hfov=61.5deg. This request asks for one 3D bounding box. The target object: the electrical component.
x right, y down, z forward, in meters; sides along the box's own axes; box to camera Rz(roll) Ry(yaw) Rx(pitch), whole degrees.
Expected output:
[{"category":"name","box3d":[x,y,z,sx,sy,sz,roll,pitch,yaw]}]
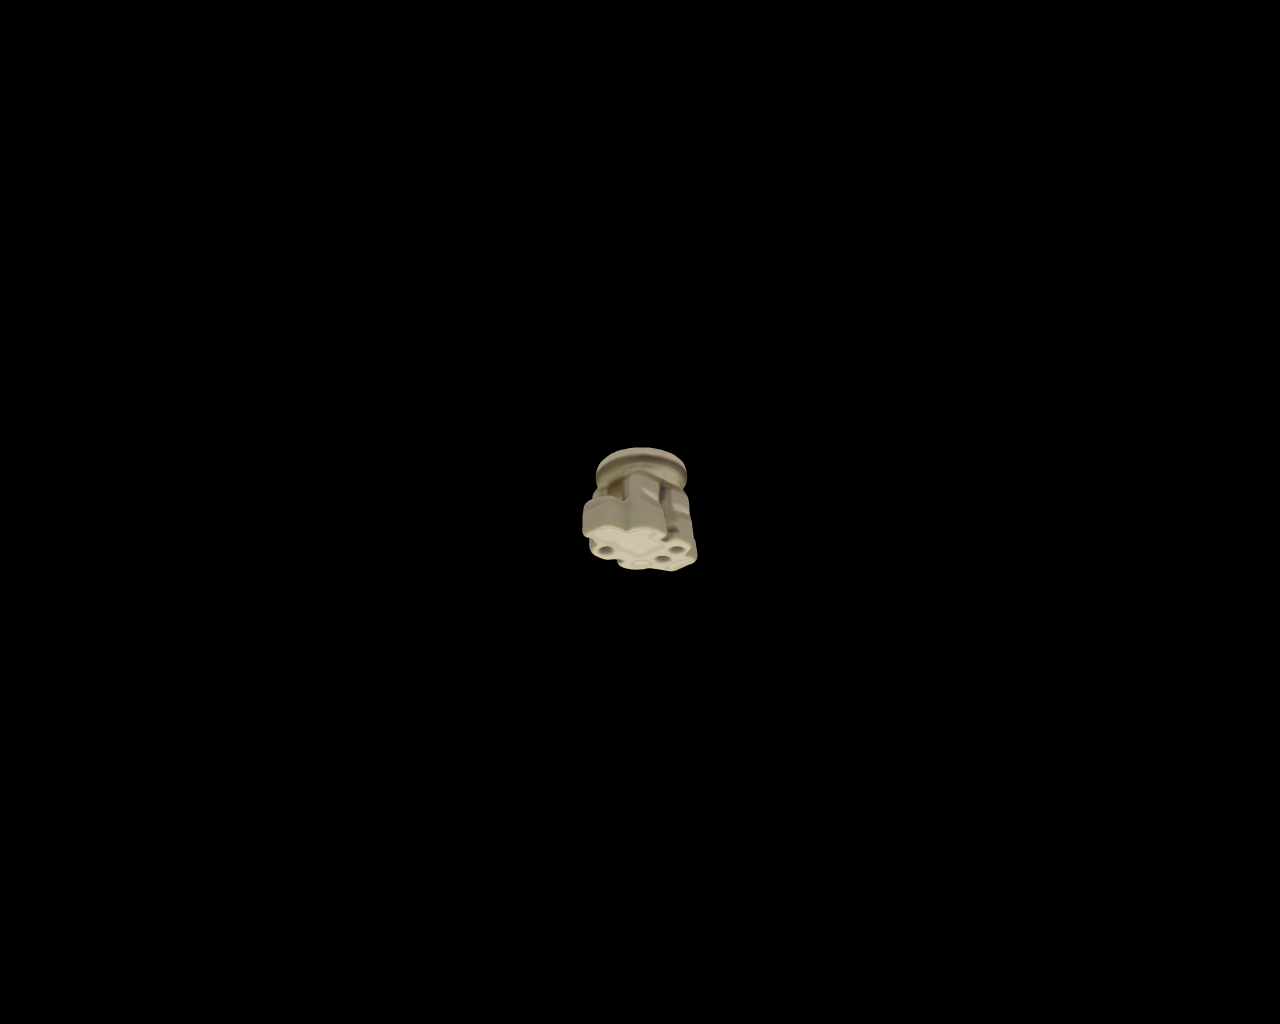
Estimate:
[{"category":"electrical component","box3d":[0.001,-0.003,0.650,0.078,0.057,0.058,25,-37,-38]}]
